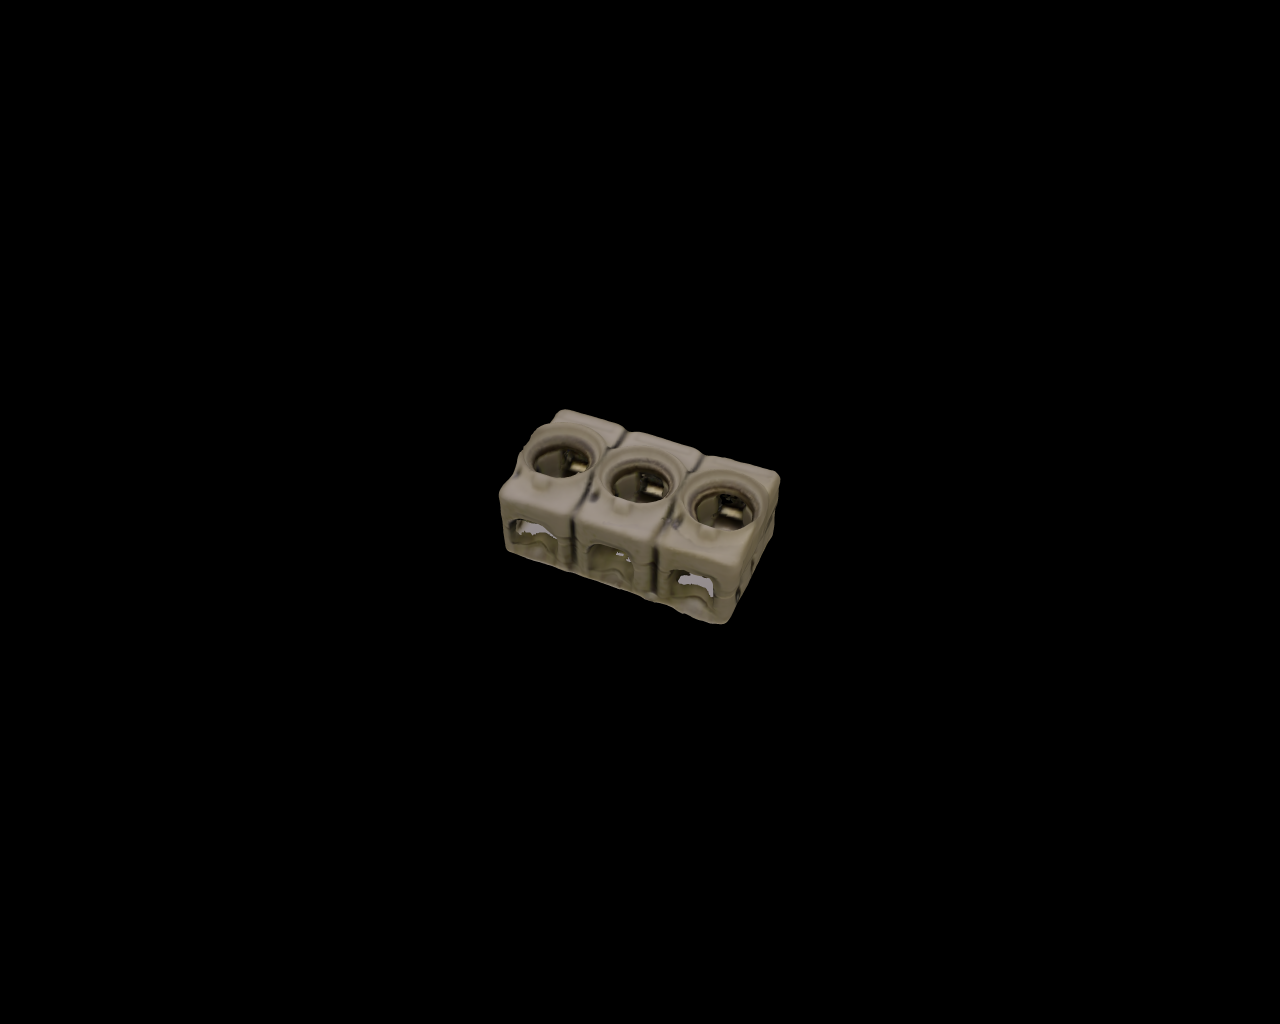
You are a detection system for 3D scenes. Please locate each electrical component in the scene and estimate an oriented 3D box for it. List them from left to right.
[{"bbox_3d":[0.001,-0.003,0.650,0.150,0.061,0.090,17,48,16],"label":"electrical component"}]
